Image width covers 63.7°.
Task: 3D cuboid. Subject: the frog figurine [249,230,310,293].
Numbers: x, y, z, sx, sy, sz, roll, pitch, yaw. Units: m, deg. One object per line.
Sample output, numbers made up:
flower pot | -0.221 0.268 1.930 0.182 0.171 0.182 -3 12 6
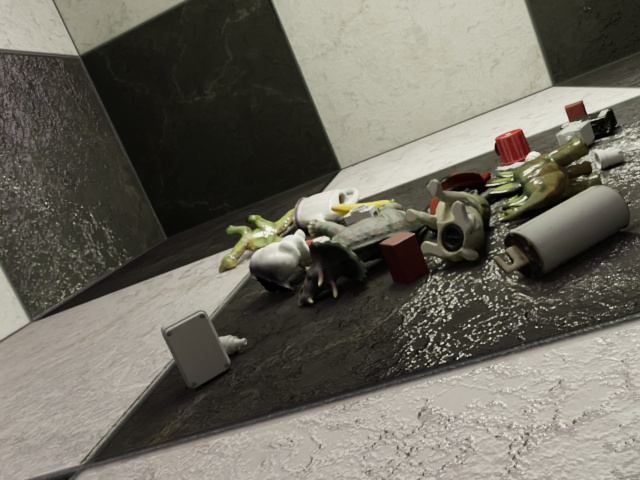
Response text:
frog figurine | -0.086 0.034 1.183 0.162 0.122 0.135 -67 11 -24

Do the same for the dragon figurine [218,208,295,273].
dragon figurine | -0.171 -0.009 1.754 0.413 0.120 0.246 -28 29 -15

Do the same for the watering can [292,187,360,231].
watering can | 0.005 -0.085 1.685 0.223 0.102 0.354 -13 23 29
